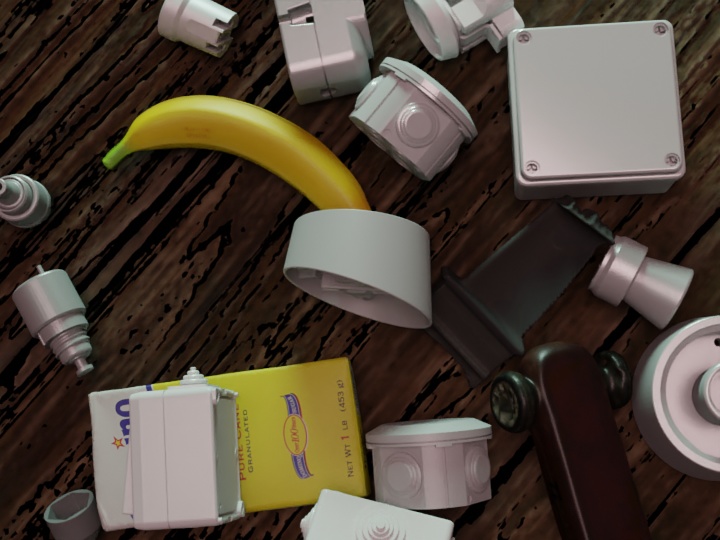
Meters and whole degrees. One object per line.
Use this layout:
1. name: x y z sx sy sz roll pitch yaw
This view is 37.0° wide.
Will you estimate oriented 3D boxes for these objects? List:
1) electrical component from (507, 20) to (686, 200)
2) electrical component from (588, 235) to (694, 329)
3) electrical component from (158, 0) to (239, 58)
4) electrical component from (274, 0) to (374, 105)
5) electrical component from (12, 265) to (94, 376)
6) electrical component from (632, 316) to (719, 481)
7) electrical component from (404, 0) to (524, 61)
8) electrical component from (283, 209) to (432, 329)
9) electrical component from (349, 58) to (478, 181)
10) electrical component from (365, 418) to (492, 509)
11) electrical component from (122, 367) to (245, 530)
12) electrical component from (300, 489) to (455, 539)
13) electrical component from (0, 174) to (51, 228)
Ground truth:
1. electrical component: 0.156 -0.106 0.725 0.109 0.056 0.108 -3 80 4
2. electrical component: 0.184 0.007 0.708 0.055 0.045 0.045 28 83 9
3. electrical component: -0.115 -0.177 0.769 0.046 0.040 0.040 25 83 3
4. electrical component: -0.025 -0.170 0.752 0.059 0.053 0.095 -12 79 2
5. electrical component: -0.206 0.036 0.737 0.040 0.040 0.078 -31 80 -1
6. electrical component: 0.232 0.080 0.683 0.108 0.060 0.108 -1 80 5
7. electrical component: 0.068 -0.182 0.746 0.057 0.058 0.078 -31 79 -4
8. electrical component: 0.000 0.000 0.699 0.099 0.099 0.064 4 74 5
9. electrical component: 0.035 -0.101 0.723 0.080 0.080 0.051 40 90 10
10. electrical component: 0.045 0.122 0.682 0.080 0.080 0.051 -4 85 4
11. electrical component: -0.109 0.108 0.659 0.061 0.061 0.096 -5 80 6
12. electrical component: 0.011 0.182 0.665 0.100 0.099 0.048 12 55 9
13. electrical component: -0.239 -0.050 0.744 0.035 0.061 0.035 -1 80 4
